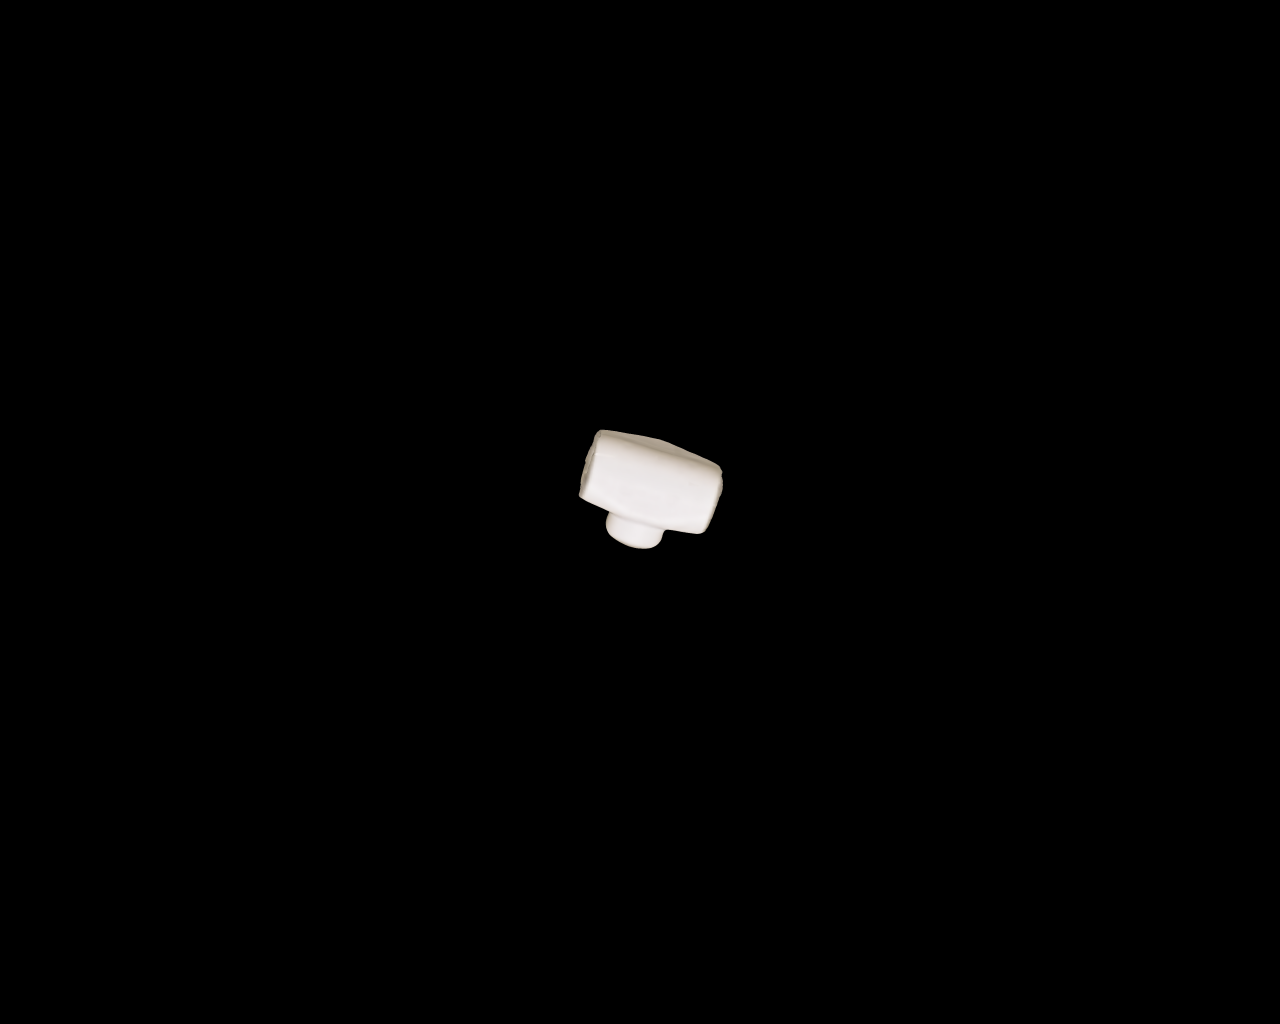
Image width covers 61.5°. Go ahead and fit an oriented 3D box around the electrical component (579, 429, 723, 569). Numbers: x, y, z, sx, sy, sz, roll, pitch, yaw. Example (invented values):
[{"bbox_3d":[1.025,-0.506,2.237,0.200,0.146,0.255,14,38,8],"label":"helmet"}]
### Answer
[{"bbox_3d":[0.001,-0.003,0.650,0.077,0.079,0.044,17,22,-7],"label":"electrical component"}]
